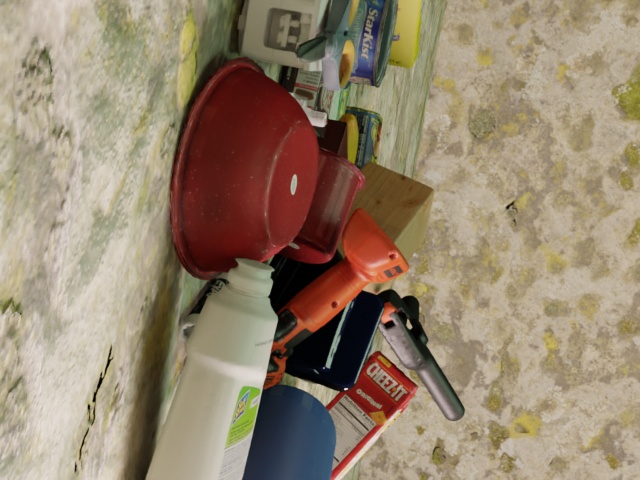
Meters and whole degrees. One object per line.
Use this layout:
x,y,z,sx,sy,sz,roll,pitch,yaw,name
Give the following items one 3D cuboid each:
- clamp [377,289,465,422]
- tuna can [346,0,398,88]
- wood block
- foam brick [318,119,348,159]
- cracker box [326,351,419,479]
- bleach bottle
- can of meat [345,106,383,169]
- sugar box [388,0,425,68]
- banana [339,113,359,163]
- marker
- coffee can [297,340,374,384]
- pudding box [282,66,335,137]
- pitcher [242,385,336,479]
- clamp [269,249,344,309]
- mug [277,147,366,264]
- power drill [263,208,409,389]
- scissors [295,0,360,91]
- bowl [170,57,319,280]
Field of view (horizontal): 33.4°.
0.097,0.101,1.192,0.209,0.036,0.164,47,18,-53,clamp
0.041,-0.172,0.885,0.086,0.034,0.086,12,89,-82,tuna can
0.039,0.017,1.195,0.205,0.090,0.091,-51,158,-37,wood block
-0.002,-0.083,1.102,0.078,0.051,0.053,87,18,-60,foam brick
0.014,0.237,1.247,0.213,0.072,0.164,-45,169,-12,cracker box
-0.077,0.134,0.746,0.102,0.068,0.251,-21,128,-77,bleach bottle
0.047,-0.122,1.373,0.102,0.057,0.084,16,83,-82,can of meat
0.071,-0.279,1.177,0.176,0.093,0.048,92,12,-47,sugar box
0.012,-0.057,1.223,0.069,0.037,0.198,-75,-178,-70,banana
-0.082,0.046,0.840,0.121,0.020,0.020,-61,161,-64,marker
0.009,0.117,1.282,0.140,0.103,0.103,24,78,-82,coffee can
-0.008,-0.150,1.007,0.113,0.039,0.090,20,82,-82,pudding box
-0.048,0.242,0.955,0.242,0.145,0.149,-67,171,-66,pitcher
-0.007,0.001,1.022,0.039,0.120,0.171,47,45,-44,clamp
-0.019,-0.028,0.970,0.117,0.093,0.081,-26,-138,65,mug
-0.018,0.055,0.874,0.187,0.057,0.184,-40,169,3,power drill
0.008,-0.154,0.751,0.201,0.016,0.096,13,87,-82,scissors
-0.043,-0.044,0.753,0.162,0.055,0.162,14,90,-71,bowl
